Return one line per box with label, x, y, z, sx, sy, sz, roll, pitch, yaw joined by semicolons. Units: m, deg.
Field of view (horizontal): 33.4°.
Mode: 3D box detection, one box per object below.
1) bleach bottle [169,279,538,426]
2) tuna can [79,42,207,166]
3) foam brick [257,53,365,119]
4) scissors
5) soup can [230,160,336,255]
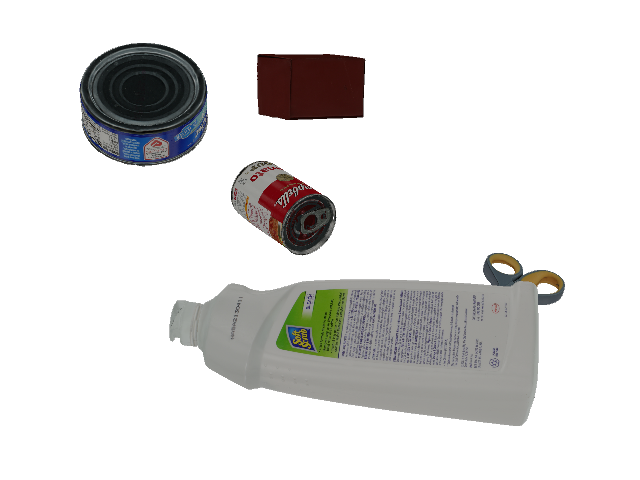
bleach bottle;0.022;0.065;0.747;0.251;0.102;0.068;7;-41;4
tuna can;-0.119;-0.093;0.720;0.086;0.086;0.034;0;-37;-7
foam brick;-0.008;-0.130;0.899;0.078;0.051;0.053;-6;16;-33
scissors;0.174;0.050;1.086;0.201;0.016;0.096;-11;37;-43
soup can;-0.040;-0.036;1.123;0.068;0.068;0.102;0;24;-40
